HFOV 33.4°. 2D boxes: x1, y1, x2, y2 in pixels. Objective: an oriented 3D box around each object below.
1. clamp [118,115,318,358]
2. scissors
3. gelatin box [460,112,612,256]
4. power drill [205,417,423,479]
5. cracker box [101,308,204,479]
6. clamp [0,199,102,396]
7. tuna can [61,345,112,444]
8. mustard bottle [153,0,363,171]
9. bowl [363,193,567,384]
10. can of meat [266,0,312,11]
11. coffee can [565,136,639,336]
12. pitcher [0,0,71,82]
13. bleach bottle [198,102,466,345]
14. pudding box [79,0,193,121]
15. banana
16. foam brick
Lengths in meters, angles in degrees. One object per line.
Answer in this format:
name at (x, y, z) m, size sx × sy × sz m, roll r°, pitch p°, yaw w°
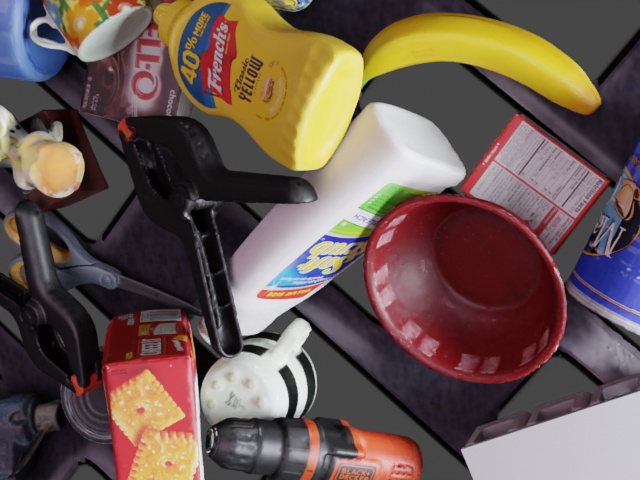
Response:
clamp at (-0.087, -0.037, 0.818) m, size 0.210 × 0.036 × 0.165 m, roll 54°, pitch 128°, yaw 26°
scissors at (-0.201, 0.043, 0.958) m, size 0.202 × 0.016 × 0.096 m, roll 33°, pitch 124°, yaw 0°
gelatin box at (0.164, -0.042, 0.814) m, size 0.089 × 0.030 × 0.073 m, roll 38°, pitch 107°, yaw 8°
power drill at (-0.025, 0.229, 0.861) m, size 0.184 × 0.057 × 0.188 m, roll 12°, pitch 111°, yaw -22°
cracker box at (-0.130, 0.176, 0.856) m, size 0.072 × 0.164 × 0.214 m, roll -4°, pitch 100°, yaw -8°
clamp at (-0.238, 0.051, 0.923) m, size 0.171 × 0.039 × 0.120 m, roll 48°, pitch 131°, yaw 8°
tuna can at (-0.189, 0.139, 0.959) m, size 0.086 × 0.033 × 0.086 m, roll 3°, pitch 98°, yaw 19°
mustard bottle at (-0.059, -0.135, 0.804) m, size 0.192 × 0.058 × 0.096 m, roll 35°, pitch 117°, yaw 31°
bowl at (0.116, 0.027, 0.811) m, size 0.162 × 0.055 × 0.162 m, roll 16°, pitch 124°, yaw 24°
can of meat at (-0.057, -0.220, 0.833) m, size 0.102 × 0.083 × 0.057 m, roll 16°, pitch 91°, yaw 17°
coffee can at (0.249, -0.007, 0.751) m, size 0.103 × 0.102 × 0.140 m, roll 27°, pitch 105°, yaw 14°
pitcher at (-0.337, -0.197, 0.923) m, size 0.243 × 0.149 × 0.145 m, roll 11°, pitch 77°, yaw 14°
bleach bottle at (-0.006, 0.001, 0.853) m, size 0.251 × 0.102 × 0.068 m, roll -44°, pitch 58°, yaw 25°
pudding box at (-0.147, -0.153, 0.901) m, size 0.090 × 0.039 × 0.113 m, roll 15°, pitch 102°, yaw 17°
banana at (0.116, -0.138, 0.816) m, size 0.198 × 0.037 × 0.070 m, roll 7°, pitch 117°, yaw 19°
foam brick at (-0.232, -0.069, 0.936) m, size 0.053 × 0.051 × 0.078 m, roll -23°, pitch 90°, yaw 21°
